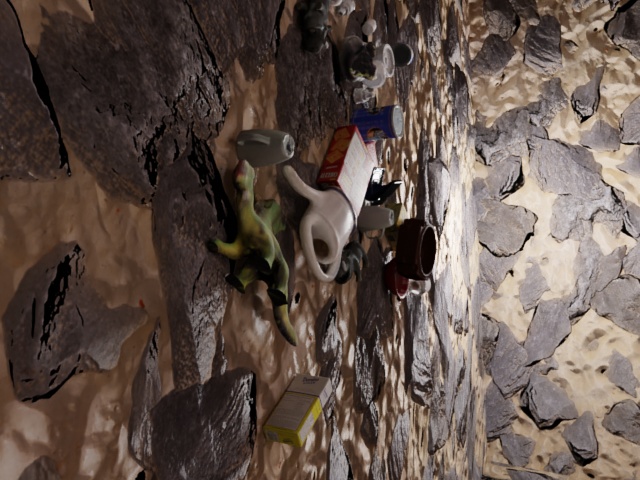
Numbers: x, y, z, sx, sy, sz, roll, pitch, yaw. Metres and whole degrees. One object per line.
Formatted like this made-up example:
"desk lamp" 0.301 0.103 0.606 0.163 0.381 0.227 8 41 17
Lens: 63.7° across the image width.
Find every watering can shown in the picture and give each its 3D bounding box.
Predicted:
"watering can" 0.004 -0.065 1.287 0.229 0.104 0.341 -54 136 -50

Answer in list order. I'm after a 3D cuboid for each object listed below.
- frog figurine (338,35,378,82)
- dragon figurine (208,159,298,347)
"frog figurine" 0.106 -0.546 1.539 0.135 0.122 0.163 55 7 -36
"dragon figurine" -0.105 0.013 1.095 0.249 0.122 0.401 -72 149 -46
